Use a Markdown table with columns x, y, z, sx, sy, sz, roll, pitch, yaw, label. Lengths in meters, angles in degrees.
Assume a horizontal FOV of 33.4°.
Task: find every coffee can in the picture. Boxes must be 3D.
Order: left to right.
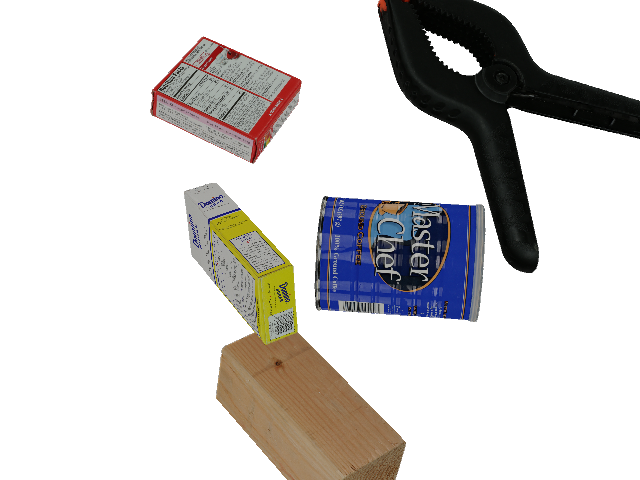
| x | y | z | sx | sy | sz | roll | pitch | yaw | label |
| --- | --- | --- | --- | --- | --- | --- | --- | --- | --- |
| 0.070 | 0.016 | 0.938 | 0.140 | 0.103 | 0.103 | 4 | 0 | 6 | coffee can |

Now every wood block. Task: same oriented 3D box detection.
| x | y | z | sx | sy | sz | roll | pitch | yaw | label |
| --- | --- | --- | --- | --- | --- | --- | --- | --- | --- |
| -0.015 | 0.192 | 1.148 | 0.090 | 0.090 | 0.206 | -23 | 50 | -33 | wood block |

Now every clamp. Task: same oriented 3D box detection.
| x | y | z | sx | sy | sz | roll | pitch | yaw | label |
| --- | --- | --- | --- | --- | --- | --- | --- | --- | --- |
| 0.110 | -0.087 | 0.688 | 0.210 | 0.164 | 0.036 | 39 | -28 | 7 | clamp |

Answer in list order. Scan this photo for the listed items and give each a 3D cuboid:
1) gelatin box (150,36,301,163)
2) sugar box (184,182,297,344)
| x | y | z | sx | sy | sz | roll | pitch | yaw | label |
| --- | --- | --- | --- | --- | --- | --- | --- | --- | --- |
| -0.070 | -0.105 | 0.790 | 0.089 | 0.073 | 0.030 | 25 | -38 | 10 | gelatin box |
| -0.085 | 0.021 | 1.119 | 0.048 | 0.093 | 0.176 | -19 | 41 | -21 | sugar box |
